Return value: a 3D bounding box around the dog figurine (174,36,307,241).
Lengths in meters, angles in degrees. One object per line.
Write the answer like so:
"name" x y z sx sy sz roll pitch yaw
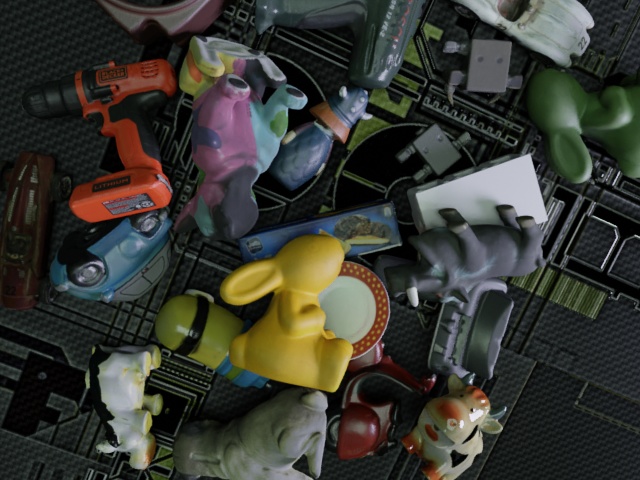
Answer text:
"dog figurine" -0.118 -0.107 0.647 0.108 0.192 0.219 -1 130 -39

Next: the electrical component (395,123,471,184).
"electrical component" 0.149 -0.119 0.701 0.094 0.021 0.063 -39 99 4

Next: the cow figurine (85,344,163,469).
"cow figurine" -0.262 0.220 0.708 0.098 0.068 0.167 2 96 2

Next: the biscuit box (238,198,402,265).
"biscuit box" -0.001 -0.002 0.691 0.203 0.063 0.059 -14 99 -2

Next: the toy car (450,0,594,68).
"toy car" 0.246 -0.286 0.663 0.202 0.056 0.073 28 97 -7

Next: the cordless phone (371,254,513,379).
"cordless phone" 0.149 0.100 0.719 0.184 0.089 0.146 15 98 5

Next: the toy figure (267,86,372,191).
"toy figure" -0.002 -0.132 0.672 0.154 0.064 0.058 -48 61 0

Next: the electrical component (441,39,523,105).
"electrical component" 0.201 -0.211 0.677 0.102 0.045 0.078 -3 102 -2

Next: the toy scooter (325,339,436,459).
"toy scooter" 0.079 0.212 0.717 0.135 0.075 0.183 11 93 11

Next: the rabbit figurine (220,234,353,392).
"rabbit figurine" -0.033 0.072 0.631 0.162 0.122 0.173 17 91 0

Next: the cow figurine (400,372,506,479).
"cow figurine" 0.172 0.246 0.690 0.127 0.194 0.086 -39 55 -5

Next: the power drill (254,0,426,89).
"power drill" 0.028 -0.308 0.641 0.207 0.086 0.231 7 101 -12

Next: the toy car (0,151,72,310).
"toy car" -0.371 -0.008 0.673 0.089 0.053 0.202 12 100 -2

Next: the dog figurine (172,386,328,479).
"dog figurine" -0.093 0.245 0.688 0.191 0.121 0.172 10 108 -4

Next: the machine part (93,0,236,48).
"machine part" -0.188 -0.343 0.612 0.201 0.087 0.201 -43 99 2

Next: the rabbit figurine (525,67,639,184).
"rabbit figurine" 0.341 -0.153 0.680 0.170 0.121 0.159 18 105 12

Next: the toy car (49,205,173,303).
"toy car" -0.244 0.019 0.668 0.162 0.109 0.102 -40 125 -13

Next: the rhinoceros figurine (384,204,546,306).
"rhinoceros figurine" 0.170 0.021 0.641 0.190 0.073 0.112 -12 111 -3

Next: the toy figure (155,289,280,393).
"toy figure" -0.123 0.131 0.691 0.180 0.089 0.082 36 93 -7
